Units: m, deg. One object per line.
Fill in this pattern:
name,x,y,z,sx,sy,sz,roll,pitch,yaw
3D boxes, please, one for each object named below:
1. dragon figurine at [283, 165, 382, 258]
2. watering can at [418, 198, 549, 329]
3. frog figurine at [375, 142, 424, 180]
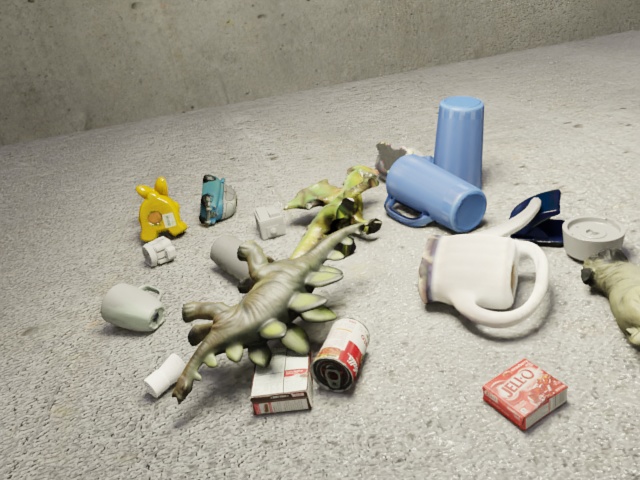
dragon figurine,0.004,-0.062,1.228,0.415,0.120,0.245,-36,31,-20
watering can,0.306,0.028,0.959,0.224,0.102,0.355,3,38,23
frog figurine,0.240,-0.218,1.504,0.137,0.124,0.158,-3,-10,32
